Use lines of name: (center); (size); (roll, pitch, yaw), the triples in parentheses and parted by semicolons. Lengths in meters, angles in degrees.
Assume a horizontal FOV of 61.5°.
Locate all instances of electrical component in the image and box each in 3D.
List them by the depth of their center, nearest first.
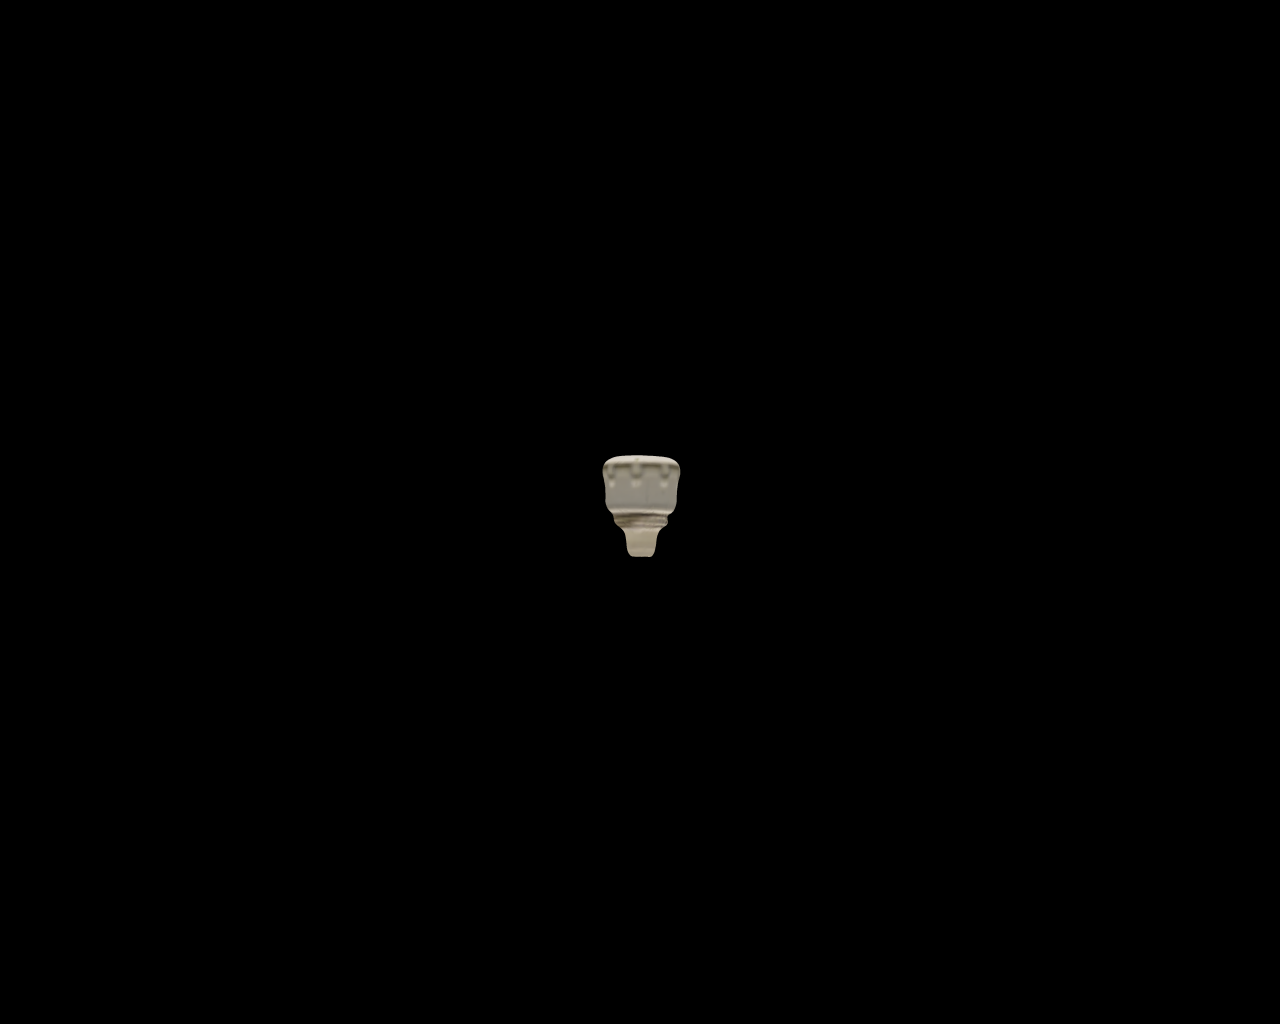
electrical component: (0.001, -0.003, 0.650); (0.048, 0.062, 0.048); (0, -2, 0)
